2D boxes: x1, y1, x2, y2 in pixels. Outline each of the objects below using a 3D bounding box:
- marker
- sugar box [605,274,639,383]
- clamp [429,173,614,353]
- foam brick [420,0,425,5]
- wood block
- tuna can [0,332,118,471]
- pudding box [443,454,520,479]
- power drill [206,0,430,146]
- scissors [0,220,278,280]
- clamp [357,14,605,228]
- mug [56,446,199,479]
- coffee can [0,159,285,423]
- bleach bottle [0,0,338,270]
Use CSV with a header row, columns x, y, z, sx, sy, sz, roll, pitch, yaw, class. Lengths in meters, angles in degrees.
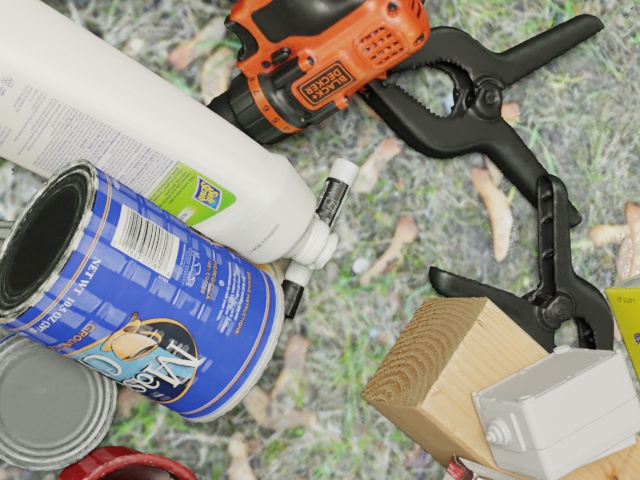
x,y,z,sx,sy,sz,roll,pitch,yaw,class
-0.005,0.001,0.732,0.020,0.020,0.121,28,78,-20,marker
0.287,0.111,0.811,0.048,0.093,0.176,-23,97,-21,sugar box
0.171,0.038,0.787,0.120,0.039,0.171,-45,112,3,clamp
0.033,-0.168,0.723,0.053,0.078,0.051,22,79,-22,foam brick
0.143,0.138,0.752,0.206,0.090,0.090,42,73,-16,wood block
-0.170,0.095,0.652,0.086,0.034,0.086,1,88,-23,tuna can
0.119,0.199,0.679,0.113,0.039,0.090,24,89,-19,pudding box
-0.056,-0.138,0.629,0.187,0.185,0.057,43,33,-30,power drill
-0.114,-0.016,0.689,0.201,0.016,0.096,22,79,-21,scissors
0.119,-0.092,0.778,0.209,0.036,0.164,1,89,-24,clamp
-0.108,0.170,0.649,0.117,0.082,0.093,0,88,-23,mug
-0.105,0.032,0.620,0.140,0.103,0.103,34,76,-31,coffee can
-0.102,-0.049,0.648,0.250,0.103,0.068,31,49,-20,bleach bottle
